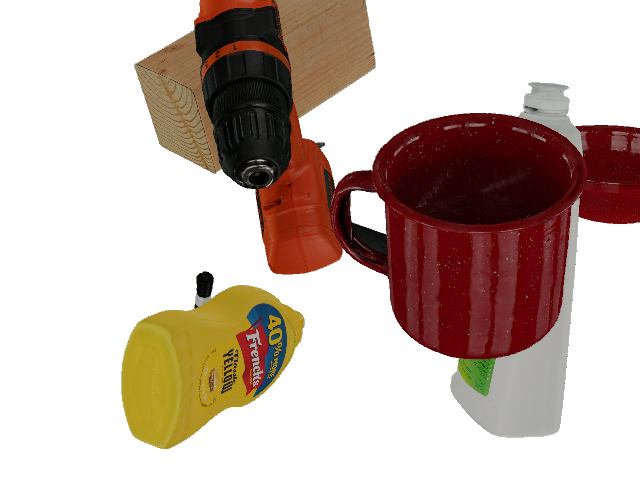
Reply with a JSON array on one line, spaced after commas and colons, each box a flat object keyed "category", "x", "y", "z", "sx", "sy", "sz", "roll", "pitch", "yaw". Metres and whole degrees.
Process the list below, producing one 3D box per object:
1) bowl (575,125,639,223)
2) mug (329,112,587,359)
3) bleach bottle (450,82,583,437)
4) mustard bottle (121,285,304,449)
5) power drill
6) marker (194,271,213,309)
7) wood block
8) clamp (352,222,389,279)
[{"category": "bowl", "x": 0.272, "y": -0.058, "z": 0.994, "sx": 0.162, "sy": 0.055, "sz": 0.162, "roll": -1, "pitch": 25, "yaw": 0}, {"category": "mug", "x": 0.060, "y": -0.002, "z": 0.493, "sx": 0.117, "sy": 0.081, "sz": 0.093, "roll": 8, "pitch": 39, "yaw": 17}, {"category": "bleach bottle", "x": 0.148, "y": 0.011, "z": 0.780, "sx": 0.068, "sy": 0.251, "sz": 0.103, "roll": 0, "pitch": 16, "yaw": -13}, {"category": "mustard bottle", "x": -0.071, "y": 0.086, "z": 0.832, "sx": 0.058, "sy": 0.096, "sz": 0.191, "roll": 12, "pitch": 17, "yaw": 30}, {"category": "power drill", "x": -0.030, "y": -0.062, "z": 0.672, "sx": 0.057, "sy": 0.184, "sz": 0.187, "roll": -10, "pitch": -39, "yaw": 4}, {"category": "marker", "x": -0.132, "y": 0.083, "z": 1.186, "sx": 0.020, "sy": 0.121, "sz": 0.020, "roll": 6, "pitch": 37, "yaw": -5}, {"category": "wood block", "x": -0.055, "y": -0.162, "z": 0.993, "sx": 0.205, "sy": 0.091, "sz": 0.090, "roll": -36, "pitch": 44, "yaw": -27}, {"category": "clamp", "x": 0.085, "y": 0.011, "z": 1.161, "sx": 0.164, "sy": 0.036, "sz": 0.210, "roll": -15, "pitch": 51, "yaw": -32}]
